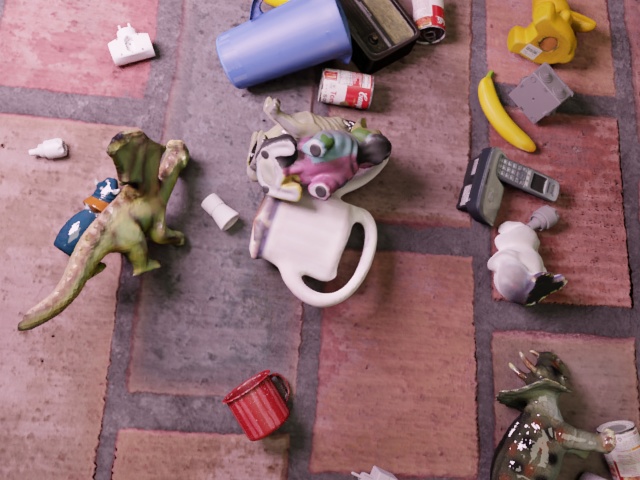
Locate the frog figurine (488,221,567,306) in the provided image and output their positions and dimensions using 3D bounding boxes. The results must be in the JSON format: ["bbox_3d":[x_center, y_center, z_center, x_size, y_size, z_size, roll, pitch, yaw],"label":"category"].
[{"bbox_3d":[0.373,0.039,0.981,0.137,0.120,0.163,-1,43,-29],"label":"frog figurine"}]

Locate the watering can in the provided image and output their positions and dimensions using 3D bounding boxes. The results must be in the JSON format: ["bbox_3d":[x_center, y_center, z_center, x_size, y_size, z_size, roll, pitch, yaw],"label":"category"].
[{"bbox_3d":[0.003,-0.048,0.950,0.224,0.102,0.355,18,62,0],"label":"watering can"}]

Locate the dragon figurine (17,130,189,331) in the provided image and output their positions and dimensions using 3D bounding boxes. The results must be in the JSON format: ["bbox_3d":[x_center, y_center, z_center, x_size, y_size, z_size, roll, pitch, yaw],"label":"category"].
[{"bbox_3d":[-0.316,-0.056,0.813,0.122,0.418,0.238,13,117,11],"label":"dragon figurine"}]
